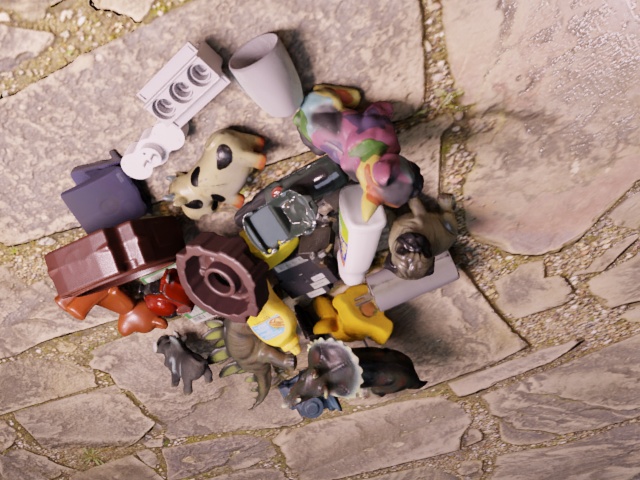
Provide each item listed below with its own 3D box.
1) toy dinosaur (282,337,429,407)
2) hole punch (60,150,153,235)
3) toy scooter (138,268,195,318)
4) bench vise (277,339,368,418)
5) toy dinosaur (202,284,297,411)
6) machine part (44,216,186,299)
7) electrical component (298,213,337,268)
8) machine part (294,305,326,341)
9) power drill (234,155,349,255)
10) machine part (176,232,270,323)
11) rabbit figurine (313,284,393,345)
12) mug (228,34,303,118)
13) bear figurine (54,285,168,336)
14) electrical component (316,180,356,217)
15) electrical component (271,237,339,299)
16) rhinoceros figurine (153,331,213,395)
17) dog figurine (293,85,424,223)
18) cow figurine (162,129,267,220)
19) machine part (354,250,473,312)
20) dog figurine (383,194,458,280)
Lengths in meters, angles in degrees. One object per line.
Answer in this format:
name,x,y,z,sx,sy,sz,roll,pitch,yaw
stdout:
toy dinosaur,0.110,0.269,1.103,0.405,0.131,0.192,7,169,-25
hole punch,-0.373,-0.072,0.939,0.116,0.092,0.142,-13,128,8
toy scooter,-0.291,0.102,1.056,0.184,0.075,0.135,-8,152,28
bench vise,0.025,0.327,1.252,0.241,0.223,0.129,-28,85,-2
toy dinosaur,-0.151,0.236,1.203,0.199,0.105,0.470,-6,125,6
machine part,-0.356,0.031,0.953,0.202,0.201,0.087,-19,90,19
electrical component,-0.003,-0.002,0.969,0.078,0.102,0.045,1,153,25
machine part,-0.020,0.202,1.199,0.039,0.084,0.138,-35,142,-6
power drill,-0.062,-0.050,0.874,0.232,0.207,0.086,-28,101,14
machine part,-0.170,0.066,0.951,0.180,0.056,0.179,15,130,19
rabbit figurine,0.064,0.174,1.140,0.162,0.122,0.173,4,152,-12
mug,-0.081,-0.232,0.793,0.110,0.081,0.107,-1,141,36
bear figurine,-0.426,0.148,1.120,0.120,0.132,0.195,11,143,47
electrical component,0.039,-0.073,0.970,0.094,0.021,0.063,-32,125,27
electrical component,-0.030,0.058,1.070,0.115,0.058,0.134,-21,129,22
rhinoceros figurine,-0.312,0.267,1.196,0.073,0.191,0.112,-27,115,-32
dog figurine,0.053,-0.127,0.789,0.191,0.219,0.108,15,128,-13
cow figurine,-0.184,-0.105,0.905,0.127,0.085,0.195,19,133,-23
machine part,0.179,0.073,1.044,0.243,0.079,0.079,-25,129,5
dog figurine,0.185,0.013,0.933,0.172,0.191,0.121,17,131,-16
